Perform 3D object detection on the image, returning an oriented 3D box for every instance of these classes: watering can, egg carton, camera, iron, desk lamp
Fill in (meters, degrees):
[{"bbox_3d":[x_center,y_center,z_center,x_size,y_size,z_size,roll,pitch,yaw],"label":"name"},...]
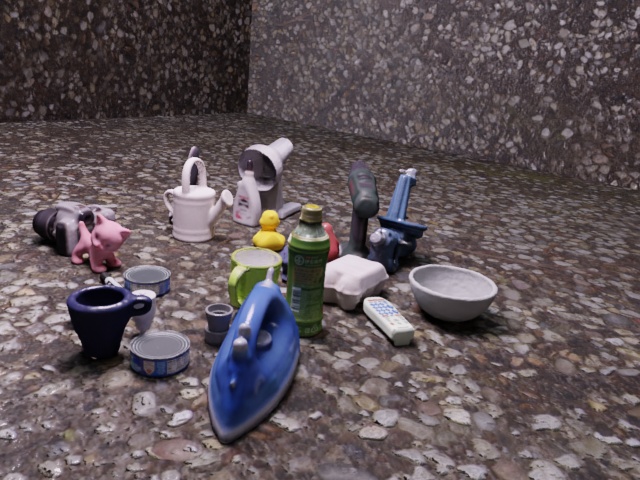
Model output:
[{"bbox_3d":[-0.291,-0.099,1.364,0.173,0.194,0.101,4,19,-4],"label":"watering can"},{"bbox_3d":[0.062,0.080,1.130,0.107,0.069,0.151,17,22,30],"label":"egg carton"},{"bbox_3d":[-0.548,-0.040,1.263,0.136,0.101,0.143,13,20,20],"label":"camera"},{"bbox_3d":[-0.093,0.142,0.791,0.118,0.141,0.258,7,19,4],"label":"iron"},{"bbox_3d":[-0.135,-0.171,1.590,0.117,0.213,0.204,13,20,21],"label":"desk lamp"}]

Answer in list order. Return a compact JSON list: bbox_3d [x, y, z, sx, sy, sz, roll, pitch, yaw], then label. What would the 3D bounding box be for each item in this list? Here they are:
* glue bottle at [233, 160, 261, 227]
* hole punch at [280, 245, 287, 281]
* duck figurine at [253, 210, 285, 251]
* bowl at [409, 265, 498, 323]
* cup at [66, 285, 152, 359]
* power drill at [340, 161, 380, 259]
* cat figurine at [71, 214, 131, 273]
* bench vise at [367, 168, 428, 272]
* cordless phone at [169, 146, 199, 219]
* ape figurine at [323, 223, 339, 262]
[{"bbox_3d":[-0.189,-0.125,1.501,0.078,0.173,0.037,14,21,25],"label":"glue bottle"},{"bbox_3d":[-0.034,0.033,1.209,0.101,0.091,0.108,4,19,-4],"label":"hole punch"},{"bbox_3d":[-0.120,-0.026,1.367,0.078,0.086,0.104,0,19,-16],"label":"duck figurine"},{"bbox_3d":[0.248,0.110,1.088,0.167,0.075,0.167,5,19,-1],"label":"bowl"},{"bbox_3d":[-0.311,0.125,0.854,0.118,0.095,0.091,-2,20,-20],"label":"cup"},{"bbox_3d":[0.092,-0.066,1.353,0.075,0.208,0.229,3,19,-6],"label":"power drill"},{"bbox_3d":[-0.441,-0.002,1.153,0.127,0.118,0.067,15,21,27],"label":"cat figurine"},{"bbox_3d":[0.185,-0.046,1.303,0.121,0.220,0.208,9,19,11],"label":"bench vise"},{"bbox_3d":[-0.344,-0.146,1.500,0.094,0.185,0.147,2,19,-11],"label":"cordless phone"},{"bbox_3d":[0.012,0.005,1.304,0.078,0.092,0.076,-1,20,-18],"label":"ape figurine"}]
